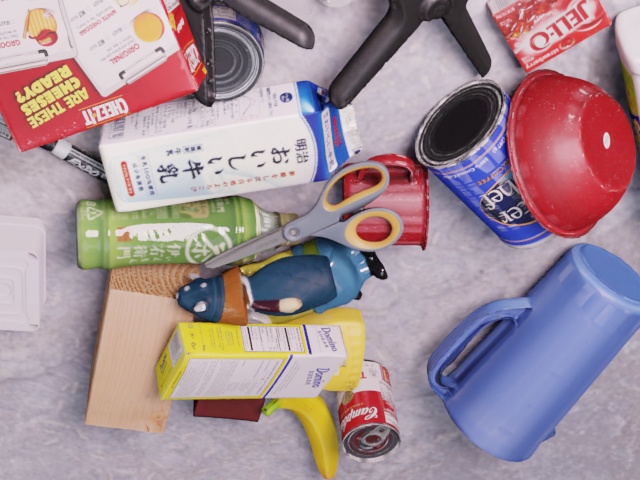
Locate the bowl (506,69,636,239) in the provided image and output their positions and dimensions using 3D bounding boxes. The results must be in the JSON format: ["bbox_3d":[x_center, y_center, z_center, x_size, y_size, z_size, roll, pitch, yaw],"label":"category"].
[{"bbox_3d":[0.241,-0.084,0.979,0.055,0.162,0.162,-12,139,47],"label":"bowl"}]

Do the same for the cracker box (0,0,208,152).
[{"bbox_3d":[-0.206,-0.200,0.857,0.164,0.072,0.213,-17,110,11],"label":"cracker box"}]

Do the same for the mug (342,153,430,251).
[{"bbox_3d":[0.063,-0.042,1.043,0.081,0.093,0.117,0,147,0],"label":"mug"}]

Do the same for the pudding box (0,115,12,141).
[{"bbox_3d":[-0.292,-0.154,0.951,0.090,0.039,0.114,25,125,-25],"label":"pudding box"}]

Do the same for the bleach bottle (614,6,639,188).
[{"bbox_3d":[0.330,-0.095,1.018,0.068,0.102,0.251,-12,129,10],"label":"bleach bottle"}]

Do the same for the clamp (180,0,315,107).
[{"bbox_3d":[-0.082,-0.206,0.890,0.120,0.039,0.171,-19,110,14],"label":"clamp"}]

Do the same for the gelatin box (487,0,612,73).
[{"bbox_3d":[0.207,-0.204,0.962,0.089,0.030,0.073,-28,127,18],"label":"gelatin box"}]

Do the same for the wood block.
[{"bbox_3d":[-0.191,0.103,1.143,0.090,0.090,0.206,8,129,-13],"label":"wood block"}]

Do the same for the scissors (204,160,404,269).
[{"bbox_3d":[-0.007,0.001,1.018,0.202,0.016,0.096,-37,103,18],"label":"scissors"}]

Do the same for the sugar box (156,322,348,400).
[{"bbox_3d":[-0.070,0.125,1.094,0.176,0.048,0.093,1,144,-27],"label":"sugar box"}]

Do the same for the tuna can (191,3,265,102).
[{"bbox_3d":[-0.092,-0.168,0.961,0.086,0.034,0.086,-3,130,-3],"label":"tuna can"}]

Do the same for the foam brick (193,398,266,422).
[{"bbox_3d":[-0.105,0.172,1.234,0.078,0.053,0.051,7,129,-13],"label":"foam brick"}]

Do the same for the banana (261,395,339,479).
[{"bbox_3d":[-0.016,0.217,1.275,0.037,0.069,0.197,18,156,38],"label":"banana"}]

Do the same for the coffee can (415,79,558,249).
[{"bbox_3d":[0.174,-0.071,1.024,0.103,0.103,0.140,-36,124,22],"label":"coffee can"}]

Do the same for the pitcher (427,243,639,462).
[{"bbox_3d":[0.243,0.118,1.178,0.148,0.145,0.243,-10,141,-52],"label":"pitcher"}]

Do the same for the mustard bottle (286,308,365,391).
[{"bbox_3d":[-0.049,0.121,1.191,0.191,0.058,0.096,2,120,-7],"label":"mustard bottle"}]

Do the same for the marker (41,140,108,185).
[{"bbox_3d":[-0.229,-0.077,1.034,0.121,0.020,0.020,30,121,-27],"label":"marker"}]

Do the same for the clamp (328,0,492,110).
[{"bbox_3d":[0.101,-0.204,0.911,0.164,0.036,0.210,-11,141,-27],"label":"clamp"}]

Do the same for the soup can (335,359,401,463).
[{"bbox_3d":[0.054,0.197,1.237,0.068,0.102,0.068,-3,130,-4],"label":"soup can"}]
